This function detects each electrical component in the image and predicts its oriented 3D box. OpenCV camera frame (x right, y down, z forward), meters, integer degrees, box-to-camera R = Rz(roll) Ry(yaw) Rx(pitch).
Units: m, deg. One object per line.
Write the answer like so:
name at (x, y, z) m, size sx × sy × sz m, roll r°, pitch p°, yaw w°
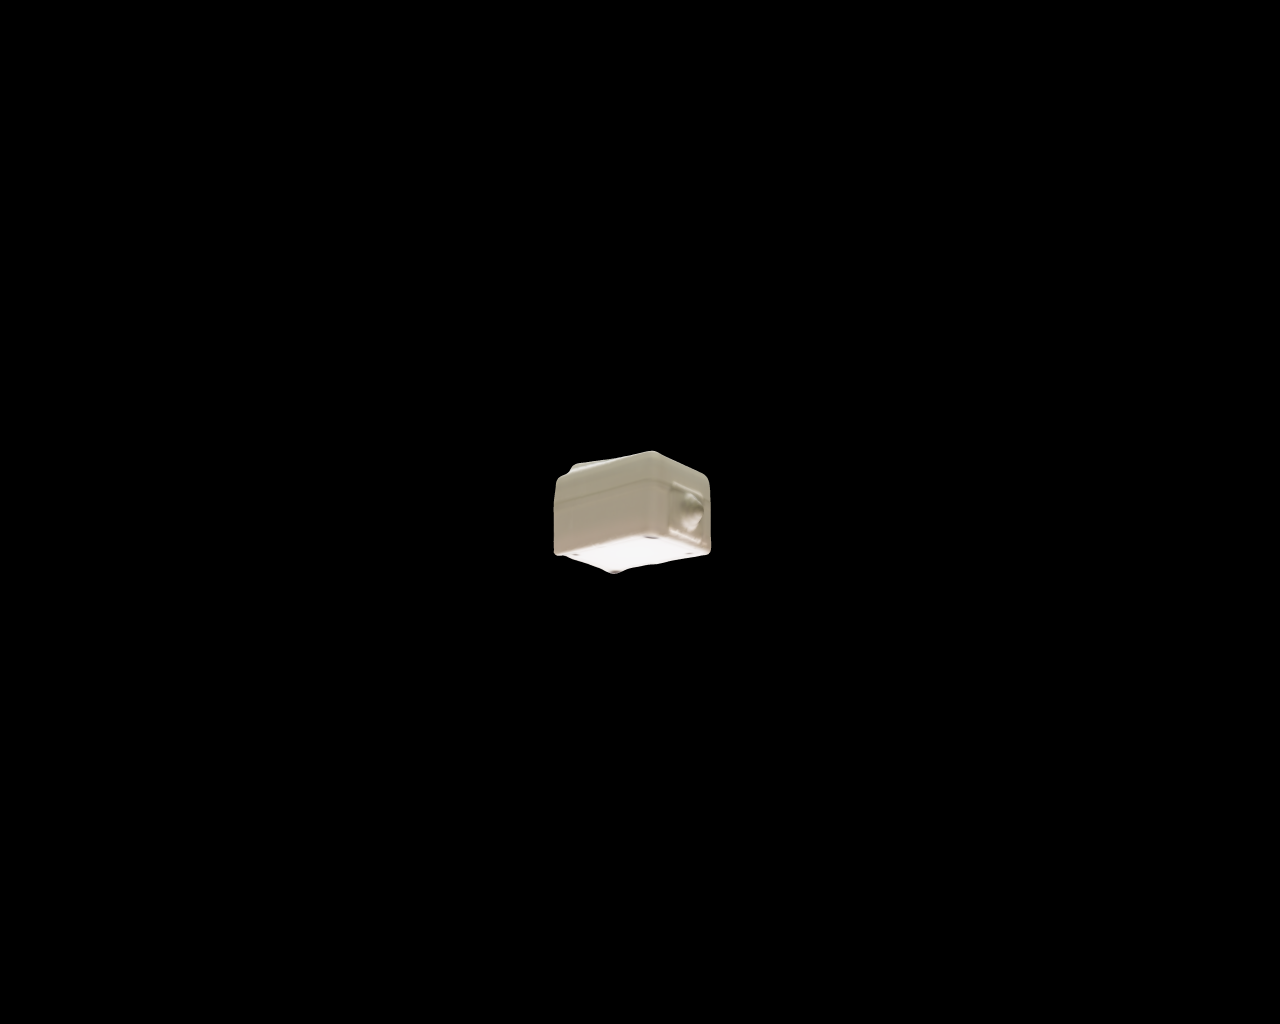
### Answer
electrical component at (0.001, -0.003, 0.650) m, size 0.096 × 0.061 × 0.061 m, roll -13°, pitch -22°, yaw 36°
